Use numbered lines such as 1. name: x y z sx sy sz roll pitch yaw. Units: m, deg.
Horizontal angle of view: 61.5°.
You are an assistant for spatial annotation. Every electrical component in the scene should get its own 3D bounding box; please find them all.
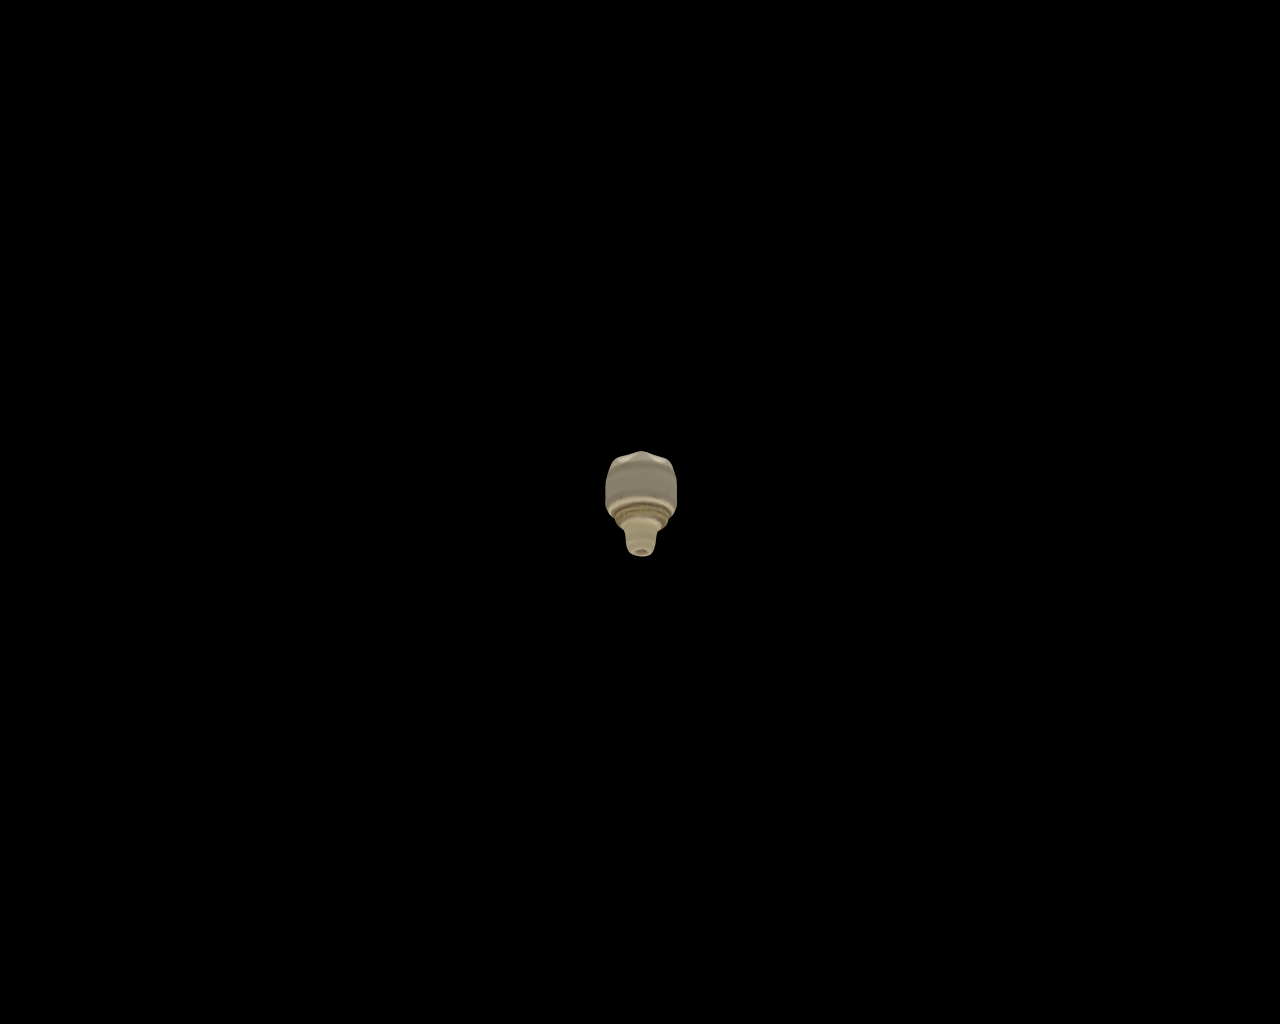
1. electrical component: 0.001 -0.003 0.650 0.043 0.062 0.043 0 -26 0
